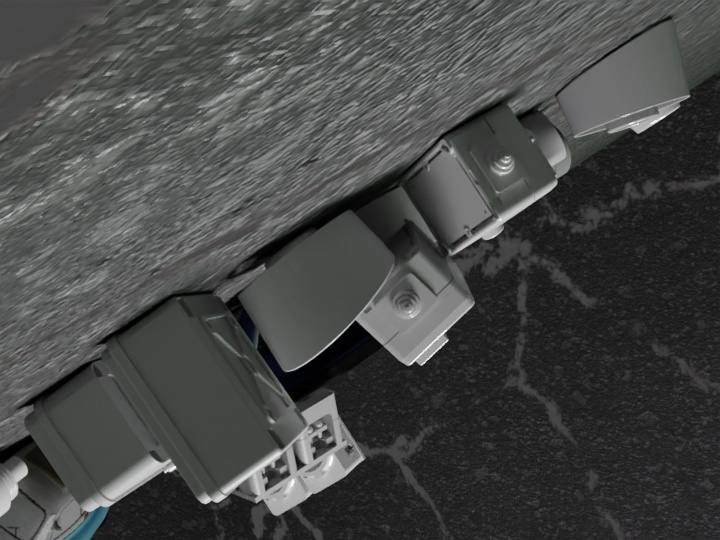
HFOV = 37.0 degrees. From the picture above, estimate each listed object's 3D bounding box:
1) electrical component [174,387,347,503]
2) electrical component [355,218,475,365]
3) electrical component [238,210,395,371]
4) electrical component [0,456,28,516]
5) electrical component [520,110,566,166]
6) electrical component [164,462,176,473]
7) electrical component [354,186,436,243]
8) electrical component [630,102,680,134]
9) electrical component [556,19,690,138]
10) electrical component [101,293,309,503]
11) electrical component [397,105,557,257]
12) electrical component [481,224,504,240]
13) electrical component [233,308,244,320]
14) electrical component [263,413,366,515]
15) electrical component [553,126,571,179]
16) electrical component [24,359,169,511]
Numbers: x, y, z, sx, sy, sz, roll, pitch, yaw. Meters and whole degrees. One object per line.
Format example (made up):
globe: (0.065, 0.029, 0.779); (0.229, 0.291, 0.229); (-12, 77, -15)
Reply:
electrical component: (-0.118, 0.128, 0.942); (0.186, 0.060, 0.105); (9, -154, 43)
electrical component: (0.034, 0.017, 0.696); (0.062, 0.061, 0.096); (-45, -168, 10)
electrical component: (-0.026, 0.010, 0.671); (0.099, 0.064, 0.099); (-38, 180, 0)
electrical component: (-0.272, 0.160, 0.787); (0.048, 0.048, 0.062); (-35, -177, 40)
electrical component: (0.113, -0.084, 0.798); (0.077, 0.043, 0.079); (-32, 176, -3)
electrical component: (-0.134, 0.105, 0.800); (0.061, 0.096, 0.061); (-32, 177, -9)
electrical component: (0.013, -0.024, 0.783); (0.099, 0.064, 0.099); (-42, -174, 6)
electrical component: (0.239, -0.150, 0.913); (0.066, 0.055, 0.048); (-34, 177, 19)
electrical component: (0.197, -0.140, 0.808); (0.099, 0.064, 0.099); (-19, 180, 0)
electrical component: (-0.088, 0.072, 0.639); (0.056, 0.108, 0.109); (-36, 177, 5)
electrical component: (0.078, -0.059, 0.679); (0.061, 0.061, 0.096); (-31, 177, -25)
electrical component: (0.079, -0.051, 0.763); (0.048, 0.062, 0.048); (-32, -162, 11)
electrical component: (-0.101, 0.073, 0.908); (0.077, 0.065, 0.047); (-33, 177, 43)
electrical component: (-0.095, 0.157, 1.158); (0.105, 0.186, 0.060); (-34, 177, 23)
electrical component: (0.113, -0.072, 0.904); (0.074, 0.052, 0.138); (-32, 177, -23)
electrical component: (-0.155, 0.100, 0.695); (0.057, 0.078, 0.113); (-36, 176, 9)
